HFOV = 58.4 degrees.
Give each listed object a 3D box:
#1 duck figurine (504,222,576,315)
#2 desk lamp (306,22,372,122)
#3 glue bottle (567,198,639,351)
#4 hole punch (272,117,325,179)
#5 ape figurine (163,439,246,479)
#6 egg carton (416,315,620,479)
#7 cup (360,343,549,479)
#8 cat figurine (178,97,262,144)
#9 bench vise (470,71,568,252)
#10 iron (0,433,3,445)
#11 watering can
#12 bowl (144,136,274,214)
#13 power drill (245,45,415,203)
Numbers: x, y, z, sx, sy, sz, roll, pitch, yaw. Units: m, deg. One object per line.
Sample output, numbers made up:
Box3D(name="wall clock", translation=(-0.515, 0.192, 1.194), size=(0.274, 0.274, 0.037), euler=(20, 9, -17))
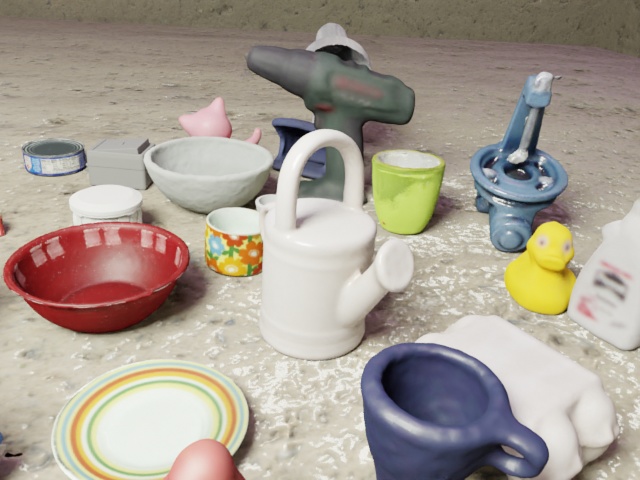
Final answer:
Box3D(name="duck figurine", translation=(0.247, 0.020, 0.625), size=(0.077, 0.086, 0.105), euler=(12, 27, 13))
Box3D(name="desk lamp", translation=(0.017, -0.255, 0.988), size=(0.118, 0.214, 0.203), euler=(2, 27, -5))
Box3D(name="glue bottle", translation=(0.294, 0.016, 0.544), size=(0.037, 0.173, 0.077), euler=(-14, 32, -33))
Box3D(name="hole punch", translation=(-0.019, -0.158, 0.926), size=(0.108, 0.091, 0.101), euler=(16, 29, 21))
Box3D(name="ape figurine", translation=(-0.066, 0.147, 0.311), size=(0.077, 0.092, 0.076), euler=(18, 29, 24))
Box3D(name="egg carton", translation=(0.136, 0.118, 0.431), size=(0.107, 0.069, 0.149), euler=(-16, 33, -35))
Box3D(name="cup", translation=(0.078, 0.132, 0.363), size=(0.117, 0.095, 0.092), euler=(22, 31, 30))
Box3D(name="cat figurine", translation=(-0.145, -0.153, 0.863), size=(0.127, 0.118, 0.067), euler=(12, 28, 14))
Box3D(name="bench vise", translation=(0.249, -0.119, 0.753), size=(0.121, 0.220, 0.207), euler=(1, 27, -8))
Box3D(name="iron", translation=(-0.290, 0.128, 0.254), size=(0.118, 0.141, 0.259), euler=(15, 28, 20))
Box3D(name="watering can", translation=(0.006, 0.001, 0.500), size=(0.172, 0.194, 0.101), euler=(16, 29, 22))
Box3D(name="bowl", translation=(-0.146, -0.081, 0.768), size=(0.167, 0.075, 0.167), euler=(4, 27, -2))
Box3D(name="power drill", translation=(0.010, -0.152, 0.788), size=(0.229, 0.208, 0.075), euler=(3, 27, -4))
